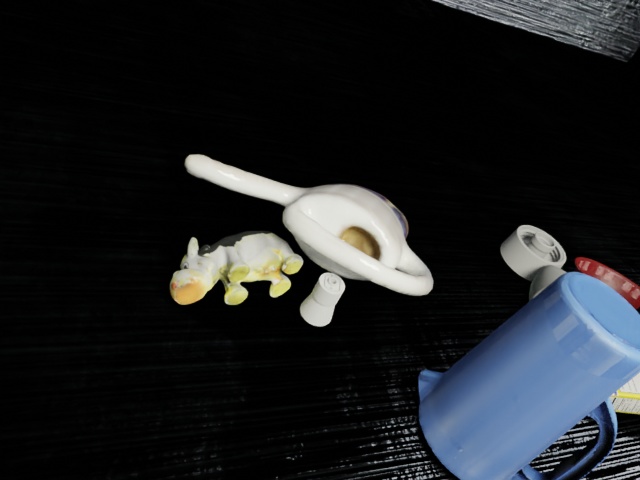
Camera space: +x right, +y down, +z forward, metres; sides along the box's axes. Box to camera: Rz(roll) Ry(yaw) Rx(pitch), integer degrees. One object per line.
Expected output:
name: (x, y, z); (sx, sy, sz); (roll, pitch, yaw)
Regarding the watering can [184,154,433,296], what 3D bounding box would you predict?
watering can: (0.002, -0.036, 0.707); (0.348, 0.103, 0.226); (31, 16, 6)
